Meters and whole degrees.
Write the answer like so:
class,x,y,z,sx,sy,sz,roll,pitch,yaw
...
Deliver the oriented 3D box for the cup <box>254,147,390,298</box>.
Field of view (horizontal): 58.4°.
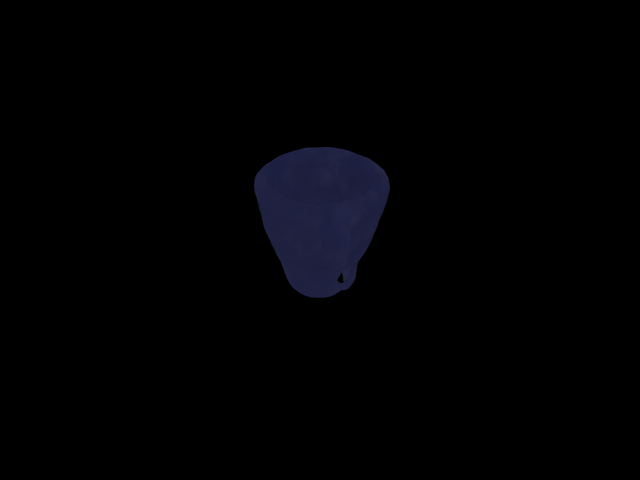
class,x,y,z,sx,sy,sz,roll,pitch,yaw
cup,0.004,0.001,0.400,0.092,0.095,0.117,-5,36,-7
